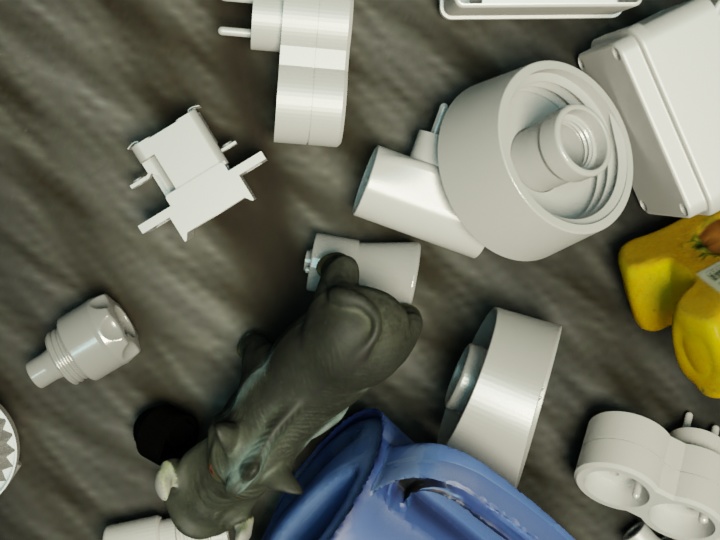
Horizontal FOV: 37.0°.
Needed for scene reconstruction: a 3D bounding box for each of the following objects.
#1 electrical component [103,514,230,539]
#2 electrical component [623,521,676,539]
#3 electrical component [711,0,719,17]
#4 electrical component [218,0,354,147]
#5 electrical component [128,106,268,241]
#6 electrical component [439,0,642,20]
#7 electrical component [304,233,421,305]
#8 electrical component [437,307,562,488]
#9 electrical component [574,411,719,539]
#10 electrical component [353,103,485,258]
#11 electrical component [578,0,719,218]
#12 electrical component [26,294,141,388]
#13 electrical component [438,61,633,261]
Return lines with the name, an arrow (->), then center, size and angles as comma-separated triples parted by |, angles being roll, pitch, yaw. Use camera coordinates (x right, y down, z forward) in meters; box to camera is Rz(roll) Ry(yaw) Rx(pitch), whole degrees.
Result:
electrical component -> -0.118, 0.166, 0.643 | 0.078, 0.040, 0.040 | -12, 98, -3
electrical component -> 0.190, 0.185, 0.669 | 0.048, 0.048, 0.062 | -41, 89, 1
electrical component -> 0.219, -0.139, 0.630 | 0.055, 0.047, 0.055 | -1, 97, -4
electrical component -> -0.042, -0.141, 0.606 | 0.074, 0.052, 0.138 | 4, 97, -5
electrical component -> -0.096, -0.056, 0.617 | 0.081, 0.042, 0.063 | -31, 97, -1
electrical component -> 0.101, -0.199, 0.608 | 0.109, 0.056, 0.108 | -2, 97, -4
electrical component -> 0.000, 0.000, 0.633 | 0.065, 0.044, 0.044 | 10, 96, -1
electrical component -> 0.085, 0.073, 0.621 | 0.064, 0.099, 0.099 | 22, 95, 0
electrical component -> 0.203, 0.122, 0.658 | 0.138, 0.052, 0.073 | 26, 56, -1
electrical component -> 0.045, -0.056, 0.628 | 0.077, 0.043, 0.079 | 19, 94, -7
electrical component -> 0.180, -0.090, 0.617 | 0.057, 0.078, 0.113 | -26, 98, -4
electrical component -> -0.163, 0.045, 0.624 | 0.062, 0.043, 0.043 | -31, 98, 1
electrical component -> 0.104, -0.064, 0.598 | 0.108, 0.060, 0.108 | 9, 74, -31
